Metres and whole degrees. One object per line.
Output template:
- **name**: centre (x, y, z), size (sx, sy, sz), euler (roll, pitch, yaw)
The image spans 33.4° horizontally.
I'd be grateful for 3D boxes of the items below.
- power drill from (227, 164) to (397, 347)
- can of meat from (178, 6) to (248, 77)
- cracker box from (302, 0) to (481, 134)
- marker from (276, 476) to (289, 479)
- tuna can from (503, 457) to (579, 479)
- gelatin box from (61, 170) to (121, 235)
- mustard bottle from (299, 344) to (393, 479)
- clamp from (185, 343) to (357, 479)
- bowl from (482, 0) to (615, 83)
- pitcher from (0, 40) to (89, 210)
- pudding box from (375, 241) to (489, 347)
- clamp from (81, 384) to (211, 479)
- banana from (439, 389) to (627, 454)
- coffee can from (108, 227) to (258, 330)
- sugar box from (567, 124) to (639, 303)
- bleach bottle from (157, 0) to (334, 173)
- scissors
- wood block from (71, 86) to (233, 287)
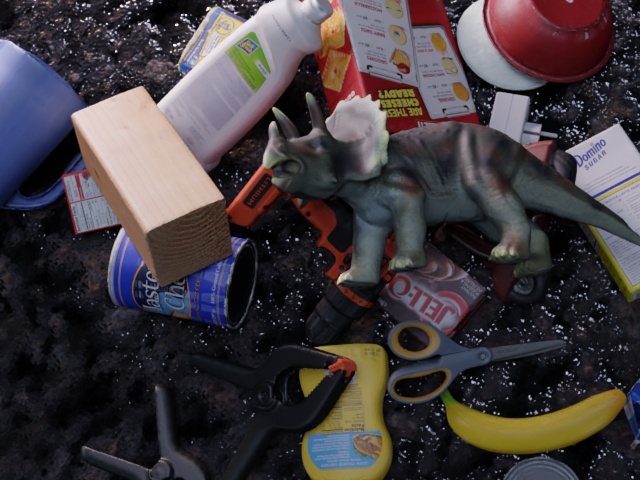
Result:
- **power drill**: centre (-0.007, 0.001, 1.138), size (0.187, 0.057, 0.184), euler (37, 105, -5)
- **can of meat**: centre (-0.112, -0.223, 1.294), size (0.084, 0.057, 0.102), euler (29, 80, 18)
- **cracker box**: centre (0.079, -0.197, 1.203), size (0.163, 0.072, 0.214), euler (1, 66, -36)
- **marker**: centre (-0.068, 0.307, 1.139), size (0.020, 0.020, 0.121), euler (30, 79, 17)
- **tuna can**: centre (0.227, 0.267, 1.093), size (0.086, 0.033, 0.086), euler (-3, 72, 9)
- **gelatin box**: centre (-0.255, -0.052, 1.267), size (0.089, 0.030, 0.073), euler (-13, 96, 6)
- **mustard bottle**: centre (0.028, 0.209, 1.132), size (0.096, 0.058, 0.191), euler (-5, 72, 10)
- **clamp**: centre (-0.057, 0.161, 1.141), size (0.210, 0.036, 0.164), euler (-34, 66, 25)
- **bowl**: centre (0.270, -0.261, 1.214), size (0.162, 0.055, 0.162), euler (4, 66, -10)
- **pitcher**: centre (-0.388, -0.104, 1.276), size (0.149, 0.145, 0.243), euler (36, 85, 30)
- **pudding box**: centre (0.114, 0.056, 1.171), size (0.114, 0.039, 0.090), euler (40, 92, 20)
- **clamp**: centre (-0.167, 0.244, 1.166), size (0.171, 0.039, 0.120), euler (40, 89, 15)
- **banana**: centre (0.216, 0.188, 1.105), size (0.198, 0.037, 0.069), euler (-1, 91, 19)
- **coffee can**: centre (-0.152, 0.037, 1.194), size (0.140, 0.103, 0.103), euler (11, 75, 13)
- **sugar box**: centre (0.331, -0.030, 1.163), size (0.093, 0.048, 0.176), euler (-27, 67, 1)
- **bleach bottle**: centre (-0.078, -0.182, 1.198), size (0.251, 0.068, 0.102), euler (-36, 93, 31)
- **scissors**: centre (0.157, 0.108, 1.133), size (0.201, 0.016, 0.096), euler (-23, 91, -10)
- **wood block**: centre (-0.183, -0.061, 1.152), size (0.090, 0.091, 0.206), euler (-25, 52, -17)
